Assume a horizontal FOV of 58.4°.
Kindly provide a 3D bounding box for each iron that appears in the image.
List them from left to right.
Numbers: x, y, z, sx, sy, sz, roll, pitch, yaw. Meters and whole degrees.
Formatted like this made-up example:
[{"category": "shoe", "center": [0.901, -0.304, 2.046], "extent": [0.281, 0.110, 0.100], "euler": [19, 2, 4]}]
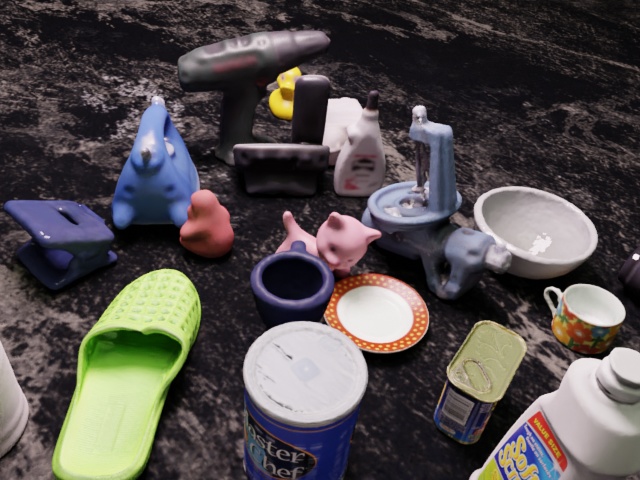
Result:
[{"category": "iron", "center": [-0.234, -0.129, 0.818], "extent": [0.119, 0.141, 0.258], "euler": [-2, 41, -10]}]

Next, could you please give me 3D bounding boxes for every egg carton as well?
[{"category": "egg carton", "center": [0.031, -0.191, 0.988], "extent": [0.107, 0.069, 0.150], "euler": [-5, 42, -14]}]

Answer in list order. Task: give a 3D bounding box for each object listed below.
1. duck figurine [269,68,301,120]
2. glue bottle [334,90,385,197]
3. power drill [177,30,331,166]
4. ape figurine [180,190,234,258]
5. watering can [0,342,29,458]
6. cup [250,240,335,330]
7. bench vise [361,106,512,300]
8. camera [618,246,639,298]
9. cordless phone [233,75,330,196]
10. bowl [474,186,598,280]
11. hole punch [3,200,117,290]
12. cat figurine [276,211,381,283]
[{"category": "duck figurine", "center": [-0.055, -0.286, 1.074], "extent": [0.077, 0.086, 0.104], "euler": [9, 40, 3]}, {"category": "glue bottle", "center": [0.067, -0.143, 0.856], "extent": [0.078, 0.173, 0.037], "euler": [-3, 41, -11]}, {"category": "power drill", "center": [-0.103, -0.225, 0.899], "extent": [0.230, 0.208, 0.075], "euler": [-7, 42, -16]}, {"category": "ape figurine", "center": [-0.148, -0.027, 0.749], "extent": [0.078, 0.092, 0.076], "euler": [-25, 50, -32]}, {"category": "watering can", "center": [-0.330, 0.104, 0.488], "extent": [0.172, 0.194, 0.101], "euler": [22, 42, 17]}, {"category": "cup", "center": [-0.032, 0.065, 0.655], "extent": [0.091, 0.095, 0.117], "euler": [6, 40, -1]}, {"category": "bench vise", "center": [0.156, -0.049, 0.722], "extent": [0.207, 0.220, 0.122], "euler": [22, 42, 17]}, {"category": "camera", "center": [0.477, 0.052, 0.744], "extent": [0.143, 0.101, 0.136], "euler": [-26, 50, -33]}, {"category": "cordless phone", "center": [-0.055, -0.163, 0.852], "extent": [0.148, 0.185, 0.094], "euler": [-3, 41, -12]}, {"category": "bowl", "center": [0.288, 0.001, 0.796], "extent": [0.167, 0.075, 0.167], "euler": [4, 40, -3]}, {"category": "hole punch", "center": [-0.317, -0.011, 0.706], "extent": [0.108, 0.091, 0.101], "euler": [33, 47, 28]}, {"category": "cat figurine", "center": [0.007, 0.003, 0.718], "extent": [0.127, 0.118, 0.067], "euler": [21, 42, 16]}]
